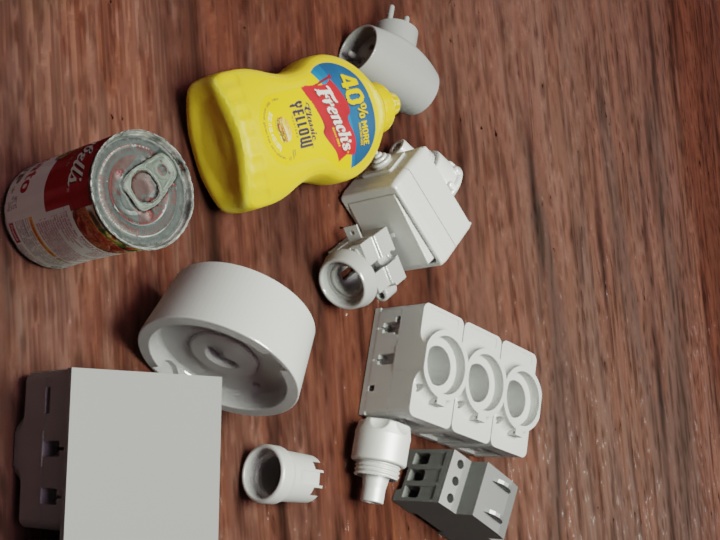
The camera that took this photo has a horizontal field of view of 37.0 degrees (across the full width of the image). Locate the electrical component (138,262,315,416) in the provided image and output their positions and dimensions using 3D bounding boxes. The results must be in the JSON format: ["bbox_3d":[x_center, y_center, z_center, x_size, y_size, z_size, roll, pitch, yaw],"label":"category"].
[{"bbox_3d":[-0.081,0.039,0.692,0.108,0.108,0.060,45,48,-31],"label":"electrical component"}]

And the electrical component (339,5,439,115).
[{"bbox_3d":[0.027,-0.178,0.881,0.077,0.043,0.079,27,65,-40],"label":"electrical component"}]

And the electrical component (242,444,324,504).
[{"bbox_3d":[-0.053,0.144,0.750,0.046,0.040,0.040,20,69,-49],"label":"electrical component"}]

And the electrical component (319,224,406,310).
[{"bbox_3d":[0.000,0.000,0.823,0.055,0.048,0.066,-39,111,-50],"label":"electrical component"}]

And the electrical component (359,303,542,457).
[{"bbox_3d":[0.079,0.093,0.876,0.150,0.062,0.089,26,66,-40],"label":"electrical component"}]

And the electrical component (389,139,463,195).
[{"bbox_3d":[0.051,-0.082,0.890,0.062,0.048,0.048,40,56,-26],"label":"electrical component"}]

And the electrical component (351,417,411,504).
[{"bbox_3d":[0.014,0.145,0.814,0.043,0.043,0.062,26,67,-40],"label":"electrical component"}]

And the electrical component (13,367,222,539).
[{"bbox_3d":[-0.144,0.155,0.638,0.105,0.060,0.186,10,76,-45],"label":"electrical component"}]

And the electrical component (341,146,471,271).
[{"bbox_3d":[0.032,-0.049,0.851,0.096,0.062,0.061,57,49,-23],"label":"electrical component"}]
